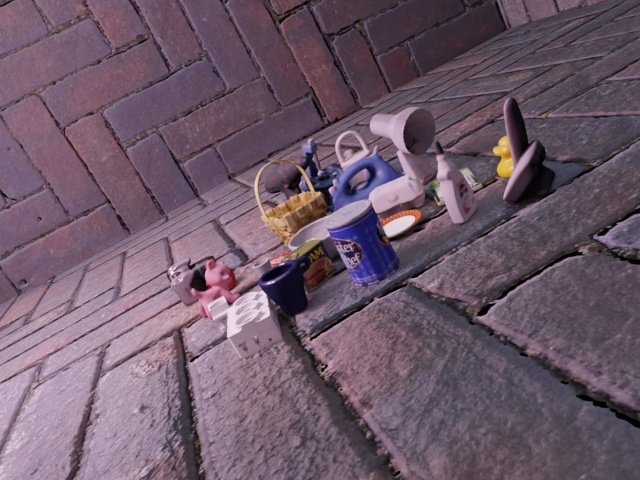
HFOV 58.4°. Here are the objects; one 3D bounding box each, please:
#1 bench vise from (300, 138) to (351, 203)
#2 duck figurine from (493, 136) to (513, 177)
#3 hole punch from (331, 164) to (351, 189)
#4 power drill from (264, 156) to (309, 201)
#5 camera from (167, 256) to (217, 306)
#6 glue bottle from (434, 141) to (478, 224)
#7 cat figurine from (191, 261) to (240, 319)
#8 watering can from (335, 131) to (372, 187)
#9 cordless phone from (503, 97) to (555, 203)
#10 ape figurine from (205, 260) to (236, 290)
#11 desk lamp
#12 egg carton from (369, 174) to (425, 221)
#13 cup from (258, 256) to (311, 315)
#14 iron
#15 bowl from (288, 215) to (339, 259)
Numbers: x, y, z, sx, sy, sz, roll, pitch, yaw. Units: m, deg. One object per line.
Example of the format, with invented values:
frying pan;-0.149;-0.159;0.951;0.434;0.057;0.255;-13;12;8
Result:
bench vise;-0.021;-0.196;1.744;0.206;0.220;0.122;-11;23;42
duck figurine;0.434;-0.193;1.278;0.078;0.086;0.104;-38;20;-31
hole punch;0.096;-0.221;1.865;0.101;0.091;0.108;-26;17;5
power drill;-0.064;-0.134;1.650;0.076;0.209;0.228;-39;20;-32
camera;-0.345;0.096;1.586;0.137;0.101;0.143;-31;17;-10
glue bottle;0.269;-0.123;1.172;0.037;0.173;0.078;-11;23;42
cat figurine;-0.256;0.108;1.385;0.067;0.118;0.128;-7;26;48
watering can;0.108;-0.227;1.687;0.101;0.194;0.172;-35;19;-23
cordless phone;0.389;-0.180;1.136;0.094;0.185;0.148;-17;20;31
ape figurine;-0.267;0.091;1.498;0.078;0.092;0.076;-31;17;-11
desk lamp;0.225;-0.245;1.526;0.118;0.214;0.202;-35;19;-24
egg carton;0.189;-0.105;1.419;0.150;0.069;0.107;-22;18;17
cup;-0.055;0.094;1.161;0.118;0.095;0.091;-34;18;-22
iron;0.102;-0.137;1.522;0.259;0.142;0.118;-36;19;-26
bowl;0.012;0.005;1.356;0.167;0.075;0.167;-25;17;8
